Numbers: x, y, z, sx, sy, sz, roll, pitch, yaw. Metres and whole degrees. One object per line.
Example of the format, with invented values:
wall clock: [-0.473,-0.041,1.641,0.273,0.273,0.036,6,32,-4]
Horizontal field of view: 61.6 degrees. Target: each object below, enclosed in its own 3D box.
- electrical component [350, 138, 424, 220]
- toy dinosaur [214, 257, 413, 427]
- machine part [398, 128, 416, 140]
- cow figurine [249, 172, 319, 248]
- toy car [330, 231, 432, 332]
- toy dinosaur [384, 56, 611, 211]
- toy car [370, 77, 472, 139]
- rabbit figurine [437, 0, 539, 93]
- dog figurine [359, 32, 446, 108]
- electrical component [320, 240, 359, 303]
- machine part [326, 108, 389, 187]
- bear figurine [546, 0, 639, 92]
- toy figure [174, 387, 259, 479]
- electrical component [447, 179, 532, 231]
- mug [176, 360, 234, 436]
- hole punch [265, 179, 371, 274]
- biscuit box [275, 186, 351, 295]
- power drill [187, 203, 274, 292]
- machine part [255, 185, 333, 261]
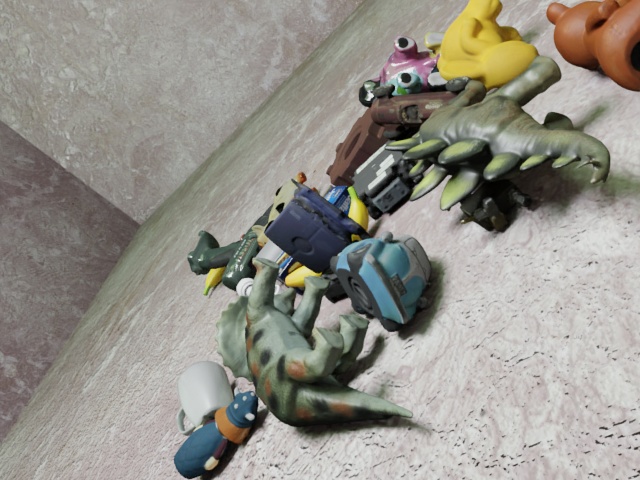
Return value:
electrical component: [0.110,-0.101,0.907,0.115,0.058,0.134,-43,22,22]
toy dinosaur: [-0.035,0.155,0.687,0.405,0.131,0.192,50,124,59]
machine part: [0.165,-0.212,1.015,0.139,0.039,0.084,-25,27,49]
cow figurine: [-0.076,-0.048,1.145,0.127,0.085,0.195,-30,30,28]
toy car: [0.086,0.042,0.675,0.103,0.109,0.162,-30,6,-12]
toy dinosaur: [0.197,-0.116,0.634,0.198,0.105,0.472,-36,14,-7]
toy car: [0.166,-0.207,0.860,0.202,0.089,0.053,10,36,41]
rabbit figurine: [0.265,-0.292,0.851,0.162,0.121,0.173,-37,43,2]
dog figurine: [0.179,-0.303,1.048,0.219,0.192,0.108,125,139,-80]
electrical component: [0.051,0.040,0.796,0.119,0.047,0.075,-28,30,41]
machine part: [0.078,-0.173,1.041,0.179,0.056,0.179,-55,16,24]
bear figurine: [0.346,-0.237,0.600,0.132,0.120,0.196,-35,20,24]
toy figure: [-0.141,0.272,0.765,0.154,0.064,0.057,-42,-17,4]
electrical component: [0.200,-0.047,0.654,0.078,0.045,0.102,-46,21,13]
mug: [-0.185,0.260,0.844,0.109,0.080,0.107,-46,30,-3]
hole punch: [-0.011,-0.014,0.772,0.092,0.142,0.116,-51,6,-9]
biscuit box: [-0.002,-0.003,0.951,0.202,0.062,0.059,-54,22,-11]
power drill: [-0.192,0.013,1.236,0.208,0.085,0.232,-1,53,31]
machine part: [-0.045,-0.005,1.016,0.243,0.079,0.079,-52,21,-6]
